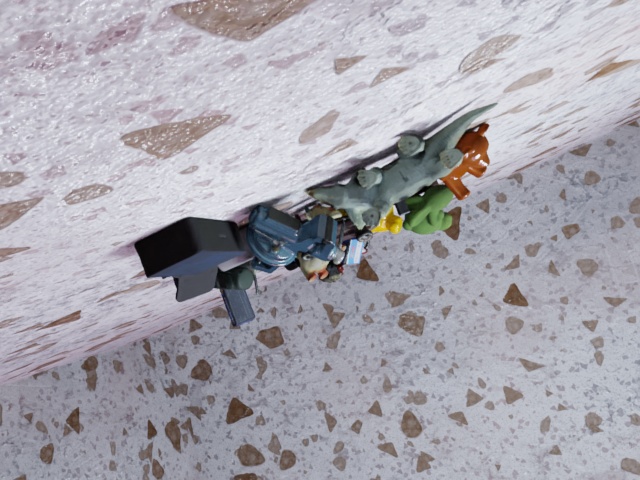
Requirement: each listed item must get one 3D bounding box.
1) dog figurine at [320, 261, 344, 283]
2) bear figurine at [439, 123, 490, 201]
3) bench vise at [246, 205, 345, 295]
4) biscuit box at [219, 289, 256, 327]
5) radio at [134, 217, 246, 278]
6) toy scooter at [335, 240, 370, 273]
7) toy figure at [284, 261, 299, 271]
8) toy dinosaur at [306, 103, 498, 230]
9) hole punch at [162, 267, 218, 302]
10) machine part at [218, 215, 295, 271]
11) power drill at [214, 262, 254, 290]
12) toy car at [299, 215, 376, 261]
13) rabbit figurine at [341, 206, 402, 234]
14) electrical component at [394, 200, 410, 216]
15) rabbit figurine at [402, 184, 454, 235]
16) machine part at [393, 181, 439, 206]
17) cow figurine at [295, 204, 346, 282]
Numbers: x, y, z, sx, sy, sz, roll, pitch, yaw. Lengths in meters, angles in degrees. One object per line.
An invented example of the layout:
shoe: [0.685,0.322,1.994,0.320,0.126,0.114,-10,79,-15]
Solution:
dog figurine: [0.047,0.028,1.695,0.172,0.190,0.121,-23,175,-21]
bear figurine: [0.362,-0.189,1.290,0.120,0.132,0.196,-52,-174,-15]
bench vise: [-0.072,0.016,1.146,0.223,0.129,0.240,15,143,-29]
biscuit box: [-0.250,0.143,1.529,0.063,0.202,0.059,-19,175,-21]
radio: [-0.247,0.017,1.050,0.131,0.073,0.229,-23,173,12]
toy scooter: [0.055,0.019,1.597,0.135,0.184,0.075,-64,-161,-11]
toy figure: [-0.057,0.012,1.496,0.089,0.082,0.180,-8,-146,37]
toy dinosaur: [0.172,-0.138,1.082,0.405,0.131,0.192,-29,-175,14]
hole punch: [-0.315,0.072,1.303,0.142,0.092,0.115,-15,141,-38]
machine part: [-0.162,0.006,1.239,0.243,0.079,0.079,-24,174,5]
power drill: [-0.229,0.068,1.440,0.232,0.085,0.207,7,-162,45]
toy car: [0.031,-0.021,1.217,0.202,0.089,0.053,-18,151,17]
rabbit figurine: [0.111,-0.075,1.326,0.163,0.121,0.173,4,-171,23]
electrical component: [0.169,-0.110,1.257,0.075,0.119,0.048,-23,174,-25]
rabbit figurine: [0.296,-0.098,1.488,0.159,0.121,0.170,-13,155,-21]
machine part: [0.251,-0.148,1.544,0.179,0.056,0.179,-22,175,-2]
cow figurine: [-0.003,-0.004,1.328,0.085,0.127,0.194,-18,147,-48]
